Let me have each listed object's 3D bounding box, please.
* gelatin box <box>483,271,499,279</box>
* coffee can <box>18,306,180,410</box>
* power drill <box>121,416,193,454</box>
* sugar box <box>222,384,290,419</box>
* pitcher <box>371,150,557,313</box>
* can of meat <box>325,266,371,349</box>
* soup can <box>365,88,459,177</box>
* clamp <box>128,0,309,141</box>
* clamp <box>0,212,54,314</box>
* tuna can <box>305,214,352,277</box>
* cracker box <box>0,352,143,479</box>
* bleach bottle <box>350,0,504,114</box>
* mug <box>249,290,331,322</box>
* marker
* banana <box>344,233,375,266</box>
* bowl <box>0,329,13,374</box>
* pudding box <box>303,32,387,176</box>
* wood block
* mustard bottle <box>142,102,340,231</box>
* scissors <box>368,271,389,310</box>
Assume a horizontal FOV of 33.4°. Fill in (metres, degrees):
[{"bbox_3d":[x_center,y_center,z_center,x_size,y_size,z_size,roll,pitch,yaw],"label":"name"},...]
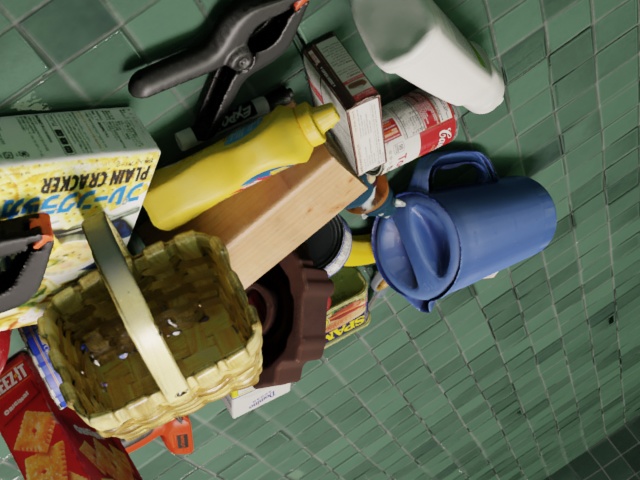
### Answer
[{"bbox_3d":[0.195,0.019,1.442,0.089,0.073,0.030,-5,141,-43],"label":"gelatin box"},{"bbox_3d":[-0.224,0.096,1.092,0.140,0.103,0.103,-27,151,-13],"label":"coffee can"},{"bbox_3d":[-0.259,0.280,1.384,0.187,0.057,0.184,-23,149,-20],"label":"power drill"},{"bbox_3d":[-0.084,0.164,1.403,0.093,0.048,0.176,-24,153,-19],"label":"sugar box"},{"bbox_3d":[0.188,-0.022,1.319,0.242,0.145,0.149,-15,153,-45],"label":"pitcher"},{"bbox_3d":[0.014,0.087,1.376,0.102,0.057,0.084,-26,148,-14],"label":"can of meat"},{"bbox_3d":[0.085,-0.116,1.118,0.102,0.068,0.068,-27,151,-25],"label":"soup can"},{"bbox_3d":[-0.075,-0.156,0.930,0.171,0.039,0.120,-35,157,3],"label":"clamp"},{"bbox_3d":[-0.305,0.042,0.868,0.210,0.036,0.164,-39,139,21],"label":"clamp"},{"bbox_3d":[-0.008,0.001,1.191,0.086,0.086,0.033,-38,153,7],"label":"tuna can"},{"bbox_3d":[-0.261,0.239,1.155,0.072,0.214,0.164,-37,152,0],"label":"cracker box"},{"bbox_3d":[0.124,-0.174,1.042,0.068,0.102,0.250,-34,153,21],"label":"bleach bottle"},{"bbox_3d":[-0.049,0.069,1.255,0.093,0.081,0.117,-21,148,-23],"label":"mug"},{"bbox_3d":[-0.079,-0.116,1.007,0.121,0.020,0.020,-26,150,-15],"label":"marker"},{"bbox_3d":[0.058,0.001,1.310,0.197,0.037,0.070,1,133,-47],"label":"banana"},{"bbox_3d":[-0.365,0.121,1.034,0.162,0.055,0.162,-26,151,-16],"label":"bowl"},{"bbox_3d":[0.025,-0.128,1.023,0.039,0.090,0.113,-30,151,-7],"label":"pudding box"},{"bbox_3d":[-0.069,-0.031,1.073,0.206,0.091,0.090,-39,151,9],"label":"wood block"},{"bbox_3d":[-0.069,-0.075,0.982,0.192,0.058,0.096,-27,-175,11],"label":"mustard bottle"},{"bbox_3d":[0.096,0.054,1.425,0.096,0.016,0.202,-37,167,-11],"label":"scissors"}]
